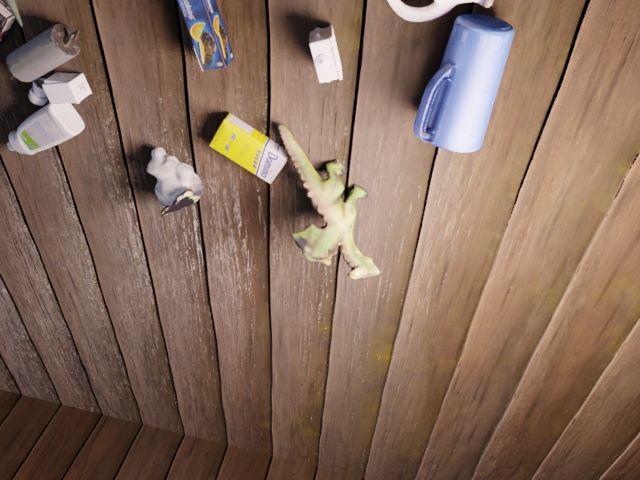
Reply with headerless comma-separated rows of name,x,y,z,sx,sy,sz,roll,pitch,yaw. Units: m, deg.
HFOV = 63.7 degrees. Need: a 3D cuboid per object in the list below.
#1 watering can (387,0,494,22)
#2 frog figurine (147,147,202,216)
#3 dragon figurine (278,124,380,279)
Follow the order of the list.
watering can,0.215,-0.516,0.843,0.224,0.106,0.339,12,141,6
frog figurine,-0.384,-0.161,1.339,0.135,0.124,0.161,-37,75,45
dragon figurine,0.004,-0.060,1.202,0.120,0.249,0.406,-28,118,38
